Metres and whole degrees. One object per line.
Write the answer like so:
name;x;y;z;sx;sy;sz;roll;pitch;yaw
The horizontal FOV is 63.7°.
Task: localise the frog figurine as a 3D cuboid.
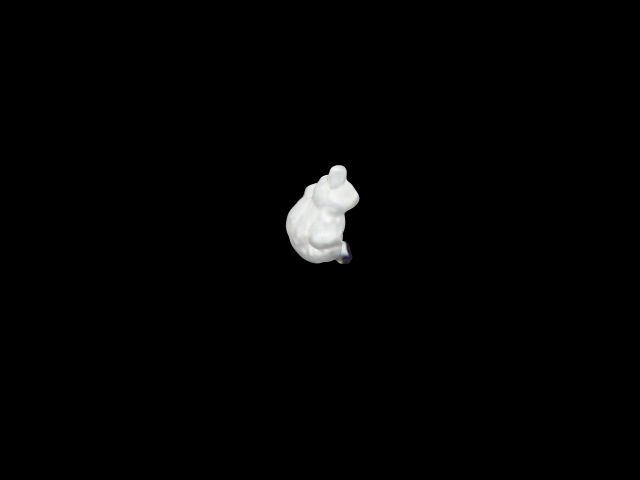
frog figurine;0.003;-0.043;0.850;0.123;0.141;0.156;0;-36;0
